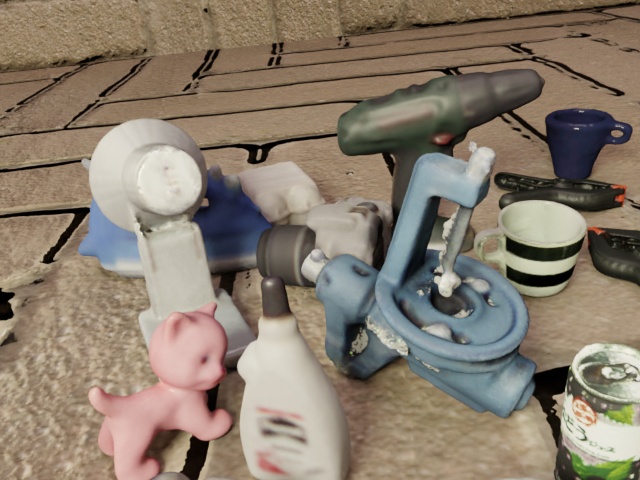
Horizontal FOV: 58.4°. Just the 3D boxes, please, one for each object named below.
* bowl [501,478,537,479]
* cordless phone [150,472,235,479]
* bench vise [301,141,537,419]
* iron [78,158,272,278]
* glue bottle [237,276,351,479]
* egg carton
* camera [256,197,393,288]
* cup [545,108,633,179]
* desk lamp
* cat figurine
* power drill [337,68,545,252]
[{"bbox_3d":[0.110,0.204,0.269,0.167,0.075,0.167,-5,28,3],"label":"bowl"},{"bbox_3d":[-0.042,0.156,0.271,0.094,0.185,0.147,-8,28,-3],"label":"cordless phone"},{"bbox_3d":[0.066,0.029,0.452,0.207,0.220,0.122,4,29,19],"label":"bench vise"},{"bbox_3d":[-0.172,-0.039,0.714,0.258,0.142,0.118,-1,28,9],"label":"iron"},{"bbox_3d":[-0.023,0.098,0.389,0.078,0.173,0.037,2,29,15],"label":"glue bottle"},{"bbox_3d":[-0.060,-0.059,0.806,0.107,0.069,0.150,-15,29,-16],"label":"egg carton"},{"bbox_3d":[0.006,0.002,0.644,0.136,0.101,0.143,3,29,17],"label":"camera"},{"bbox_3d":[0.385,-0.134,0.832,0.117,0.095,0.092,17,35,36],"label":"cup"},{"bbox_3d":[-0.145,-0.005,0.566,0.118,0.214,0.202,-18,30,-21],"label":"desk lamp"},{"bbox_3d":[-0.119,0.107,0.452,0.128,0.118,0.067,-27,34,-34],"label":"cat figurine"},{"bbox_3d":[0.138,-0.092,0.679,0.229,0.209,0.075,-1,28,9],"label":"power drill"}]
